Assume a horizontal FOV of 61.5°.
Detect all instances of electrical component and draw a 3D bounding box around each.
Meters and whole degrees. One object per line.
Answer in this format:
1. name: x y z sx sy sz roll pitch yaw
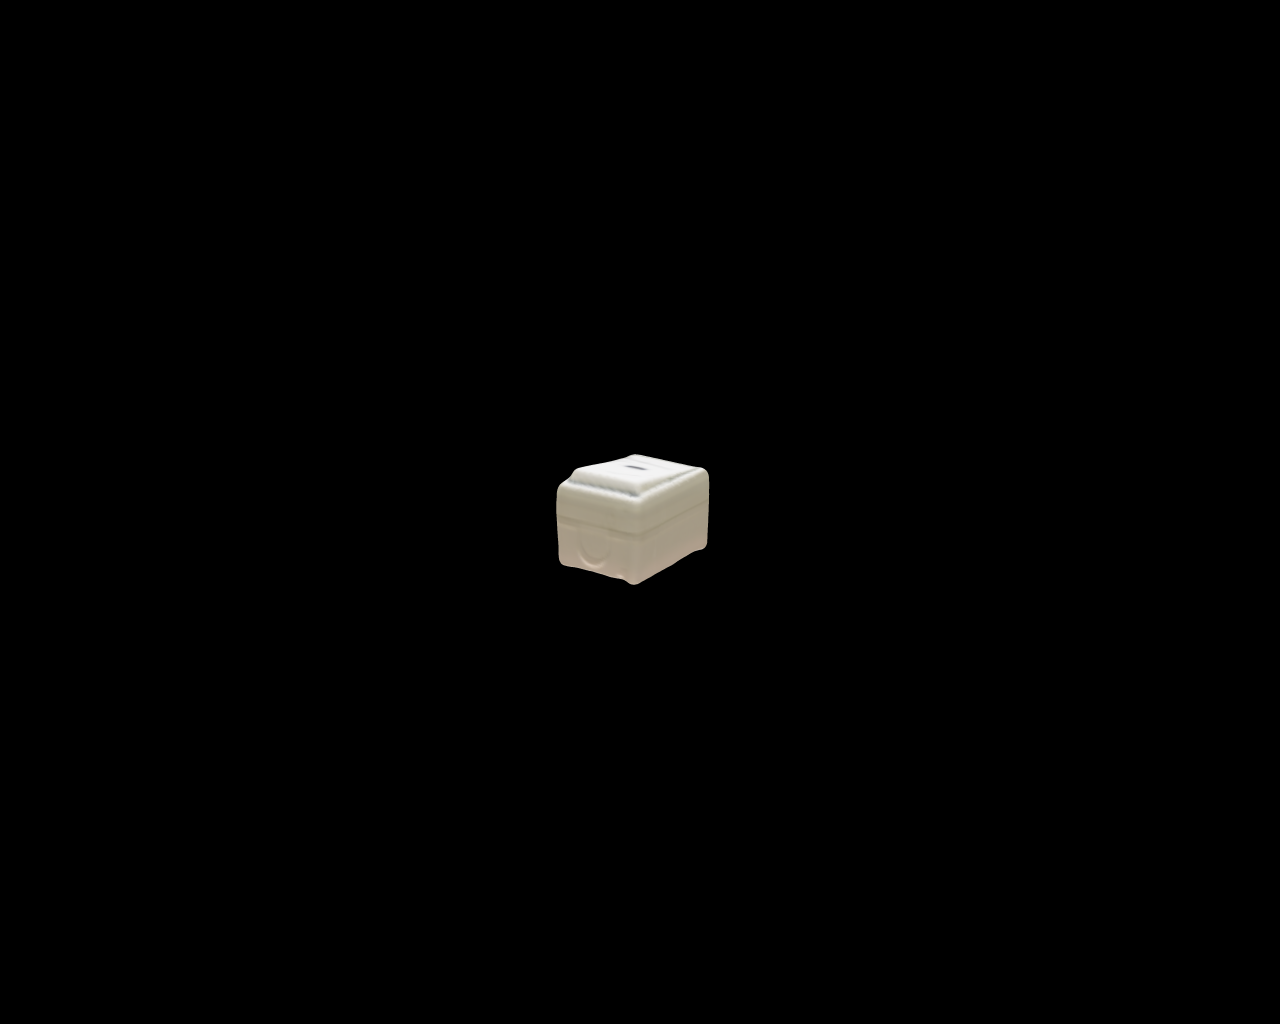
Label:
1. electrical component: 0.001 -0.003 0.650 0.062 0.061 0.096 14 24 33
